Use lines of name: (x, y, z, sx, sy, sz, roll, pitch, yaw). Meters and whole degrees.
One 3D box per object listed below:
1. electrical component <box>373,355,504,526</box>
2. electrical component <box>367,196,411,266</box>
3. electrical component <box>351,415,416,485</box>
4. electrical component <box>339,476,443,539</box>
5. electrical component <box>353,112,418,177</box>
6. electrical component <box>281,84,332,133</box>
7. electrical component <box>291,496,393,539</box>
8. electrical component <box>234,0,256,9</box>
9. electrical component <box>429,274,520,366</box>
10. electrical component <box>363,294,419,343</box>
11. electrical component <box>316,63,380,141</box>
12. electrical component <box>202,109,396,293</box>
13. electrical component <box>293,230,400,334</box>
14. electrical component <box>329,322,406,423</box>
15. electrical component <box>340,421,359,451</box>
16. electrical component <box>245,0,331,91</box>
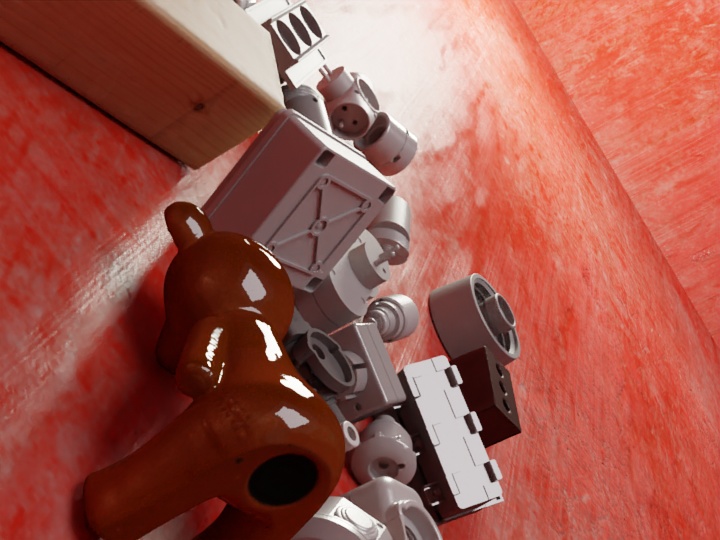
electrical component: (0.063, 0.135, 0.858, 0.079, 0.063, 0.121, -13, 70, -25)
electrical component: (0.026, -0.033, 1.030, 0.043, 0.043, 0.081, 51, 24, -25)
electrical component: (0.018, 0.132, 0.807, 0.048, 0.048, 0.062, 53, 16, -19)
electrical component: (0.019, 0.190, 0.713, 0.054, 0.059, 0.095, 37, 32, -47)
electrical component: (0.025, -0.135, 1.141, 0.047, 0.055, 0.055, 38, 31, -39)
electrical component: (-0.051, -0.138, 0.986, 0.043, 0.043, 0.081, 32, 35, -51)
electrical component: (-0.020, 0.174, 0.621, 0.080, 0.080, 0.051, 61, 16, 1)
electrical component: (-0.119, -0.242, 0.969, 0.044, 0.044, 0.065, 58, 16, -6)
electrical component: (0.127, 0.055, 1.120, 0.108, 0.060, 0.108, 48, 25, -31)
electrical component: (0.023, 0.043, 0.930, 0.040, 0.040, 0.078, 64, 22, 7)
electrical component: (-0.019, -0.184, 1.114, 0.079, 0.044, 0.077, 50, 24, -25)
electrical component: (-0.045, -0.048, 0.788, 0.056, 0.108, 0.109, 46, 12, 31)
electrical component: (0.000, 0.000, 0.887, 0.052, 0.074, 0.138, 58, 22, -8)
electrical component: (-0.011, 0.078, 0.802, 0.077, 0.047, 0.065, 3, 61, -65)
electrical component: (-0.030, 0.117, 0.690, 0.048, 0.062, 0.048, 47, 26, -31)
electrical component: (-0.077, -0.204, 0.983, 0.078, 0.063, 0.121, 56, 22, -12)
